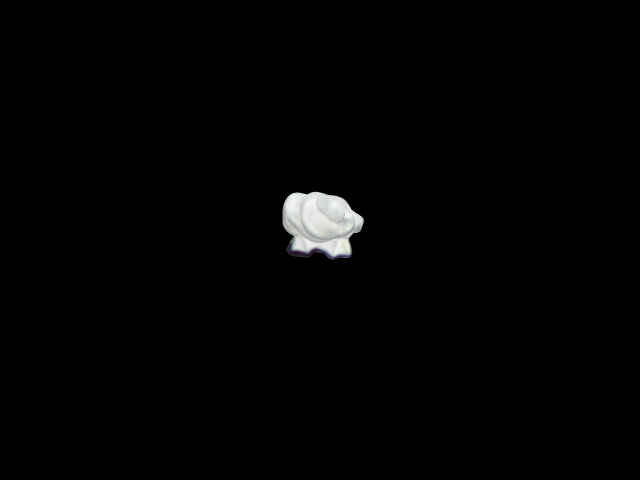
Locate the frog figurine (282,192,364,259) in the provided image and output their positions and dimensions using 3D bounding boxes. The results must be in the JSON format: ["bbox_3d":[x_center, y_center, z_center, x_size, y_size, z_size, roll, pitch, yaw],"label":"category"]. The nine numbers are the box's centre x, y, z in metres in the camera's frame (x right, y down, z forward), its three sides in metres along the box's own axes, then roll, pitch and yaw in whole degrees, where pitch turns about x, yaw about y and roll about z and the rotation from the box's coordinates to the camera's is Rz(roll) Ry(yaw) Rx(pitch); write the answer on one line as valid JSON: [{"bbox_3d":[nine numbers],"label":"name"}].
[{"bbox_3d":[0.003,-0.043,0.850,0.138,0.125,0.156,21,-30,13],"label":"frog figurine"}]
